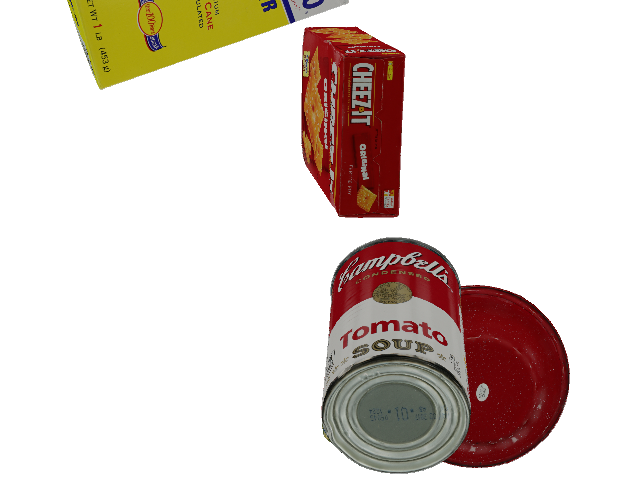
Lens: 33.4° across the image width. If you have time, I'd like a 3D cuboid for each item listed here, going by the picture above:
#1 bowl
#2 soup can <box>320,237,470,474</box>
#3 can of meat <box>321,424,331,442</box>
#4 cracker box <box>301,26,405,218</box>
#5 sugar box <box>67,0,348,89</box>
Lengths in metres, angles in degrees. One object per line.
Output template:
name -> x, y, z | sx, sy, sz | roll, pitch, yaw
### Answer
bowl -> 0.132, 0.121, 0.899 | 0.162, 0.162, 0.055 | 0, 5, 4
soup can -> 0.036, 0.053, 0.512 | 0.068, 0.068, 0.102 | 0, 31, 4
can of meat -> 0.056, 0.169, 1.117 | 0.102, 0.084, 0.057 | 7, 20, -8
cracker box -> 0.029, -0.132, 1.127 | 0.072, 0.164, 0.214 | -3, 19, -9
sugar box -> -0.068, -0.165, 0.660 | 0.176, 0.048, 0.093 | -20, -34, -12
